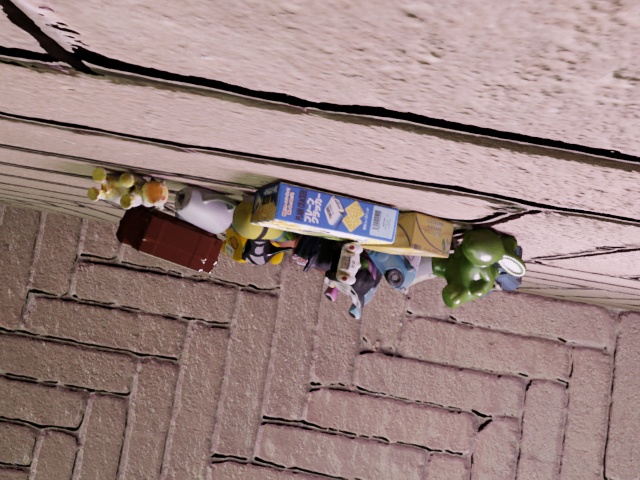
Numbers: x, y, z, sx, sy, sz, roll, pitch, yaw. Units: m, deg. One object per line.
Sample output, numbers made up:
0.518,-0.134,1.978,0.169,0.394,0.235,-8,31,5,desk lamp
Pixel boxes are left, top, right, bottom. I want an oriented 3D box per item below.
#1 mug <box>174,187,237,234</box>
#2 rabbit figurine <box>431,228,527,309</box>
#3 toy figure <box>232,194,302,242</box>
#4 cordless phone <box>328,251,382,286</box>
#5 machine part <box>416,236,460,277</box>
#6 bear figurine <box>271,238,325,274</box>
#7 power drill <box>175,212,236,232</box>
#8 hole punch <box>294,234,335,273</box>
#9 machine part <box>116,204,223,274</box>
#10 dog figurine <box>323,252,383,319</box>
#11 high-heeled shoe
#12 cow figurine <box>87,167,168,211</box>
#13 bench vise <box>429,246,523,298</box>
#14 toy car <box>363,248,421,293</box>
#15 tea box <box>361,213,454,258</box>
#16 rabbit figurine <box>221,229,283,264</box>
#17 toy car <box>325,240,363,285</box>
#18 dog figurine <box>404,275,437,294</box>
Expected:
-0.227,-0.066,1.070,0.110,0.081,0.107,-10,159,38,mug
0.304,0.043,1.011,0.159,0.121,0.170,-3,147,-3,rabbit figurine
-0.097,-0.035,1.075,0.082,0.089,0.180,1,169,31,toy figure
0.091,0.082,1.388,0.089,0.184,0.146,-5,127,42,cordless phone
0.241,0.038,1.204,0.079,0.079,0.243,11,167,-16,machine part
-0.024,-0.005,1.288,0.196,0.120,0.132,34,-130,22,bear figurine
-0.240,-0.054,1.293,0.207,0.086,0.232,1,173,16,power drill
-0.002,-0.003,1.092,0.092,0.142,0.115,33,178,27,hole punch
-0.320,-0.007,1.145,0.201,0.087,0.202,23,180,-25,machine part
0.108,0.059,1.257,0.109,0.219,0.191,30,149,19,dog figurine
-0.162,-0.015,1.195,0.145,0.086,0.248,-5,150,23,high-heeled shoe
-0.353,-0.092,1.039,0.168,0.068,0.098,12,-178,18,cow figurine
0.348,0.066,1.232,0.241,0.128,0.223,-2,170,37,bench vise
0.161,0.024,1.148,0.103,0.161,0.109,-35,-179,7,toy car
0.153,-0.010,1.002,0.098,0.068,0.170,13,175,-33,tea box
-0.161,-0.008,1.461,0.163,0.121,0.173,23,-153,37,rabbit figurine
0.045,0.041,0.989,0.056,0.073,0.202,13,178,-2,toy car
0.288,0.043,1.381,0.191,0.121,0.172,-17,150,6,dog figurine
